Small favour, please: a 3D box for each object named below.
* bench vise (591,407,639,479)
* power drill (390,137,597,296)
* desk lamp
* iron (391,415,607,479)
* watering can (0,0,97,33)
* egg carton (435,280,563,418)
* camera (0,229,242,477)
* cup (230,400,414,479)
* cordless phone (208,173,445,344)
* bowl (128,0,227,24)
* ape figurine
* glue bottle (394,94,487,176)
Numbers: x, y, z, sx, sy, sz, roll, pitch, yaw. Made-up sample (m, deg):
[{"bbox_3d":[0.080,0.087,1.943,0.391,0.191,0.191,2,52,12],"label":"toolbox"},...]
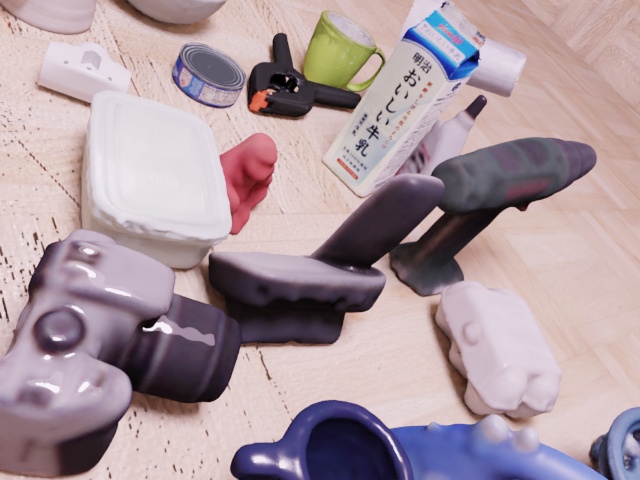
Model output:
[{"bbox_3d":[0.330,0.180,0.520,0.121,0.219,0.208,41,36,5],"label":"bench vise"},{"bbox_3d":[0.181,-0.032,0.633,0.230,0.208,0.075,-7,55,-44],"label":"power drill"},{"bbox_3d":[0.168,-0.207,0.808,0.203,0.213,0.118,37,36,-1],"label":"desk lamp"},{"bbox_3d":[0.160,0.204,0.420,0.258,0.141,0.119,41,36,4],"label":"iron"},{"bbox_3d":[-0.264,-0.331,0.596,0.101,0.194,0.172,19,40,-23],"label":"watering can"},{"bbox_3d":[0.182,0.111,0.598,0.107,0.069,0.150,13,43,-29],"label":"egg carton"},{"bbox_3d":[-0.121,0.068,0.366,0.137,0.100,0.143,21,39,-21],"label":"camera"},{"bbox_3d":[-0.012,0.161,0.362,0.118,0.095,0.091,18,41,-25],"label":"cup"},{"bbox_3d":[0.004,0.002,0.470,0.148,0.185,0.094,3,49,-38],"label":"cordless phone"},{"bbox_3d":[-0.206,-0.336,0.752,0.168,0.074,0.167,23,39,-19],"label":"bowl"},{"bbox_3d":[-0.072,-0.064,0.555,0.078,0.092,0.076,-12,58,-46],"label":"ape figurine"},{"bbox_3d":[0.153,-0.116,0.731,0.037,0.173,0.078,9,45,-32],"label":"glue bottle"}]
